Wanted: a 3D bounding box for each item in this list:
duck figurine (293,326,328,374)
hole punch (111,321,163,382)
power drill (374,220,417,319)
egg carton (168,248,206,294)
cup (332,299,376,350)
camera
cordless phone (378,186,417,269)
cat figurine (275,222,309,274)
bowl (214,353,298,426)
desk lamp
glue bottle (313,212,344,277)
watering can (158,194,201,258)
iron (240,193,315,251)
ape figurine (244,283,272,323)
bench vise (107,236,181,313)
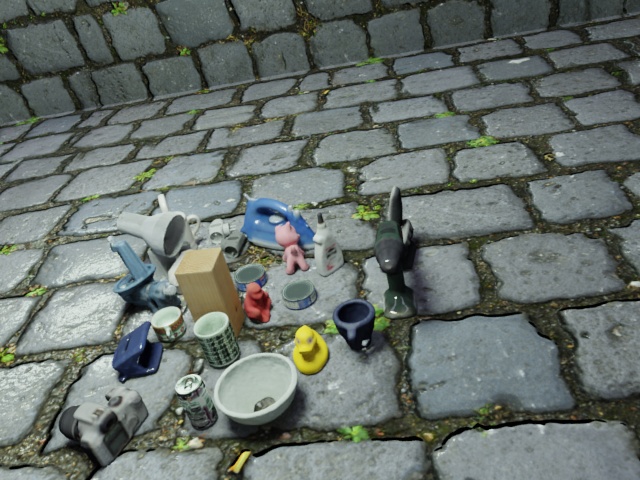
[{"bbox_3d":[-0.026,0.220,1.218,0.077,0.086,0.104,-7,33,10],"label":"duck figurine"},{"bbox_3d":[-0.425,0.253,1.310,0.101,0.091,0.108,-12,32,2],"label":"hole punch"},{"bbox_3d":[0.164,0.068,1.269,0.075,0.209,0.229,-8,33,9],"label":"power drill"},{"bbox_3d":[-0.348,0.082,1.566,0.107,0.069,0.150,-4,33,14],"label":"egg carton"},{"bbox_3d":[0.077,0.195,1.210,0.091,0.095,0.118,-6,33,11],"label":"cup"},{"bbox_3d":[-0.446,0.356,1.148,0.136,0.101,0.143,5,36,26],"label":"camera"},{"bbox_3d":[0.184,-0.028,1.432,0.094,0.185,0.147,-4,33,15],"label":"cordless phone"},{"bbox_3d":[-0.080,0.010,1.533,0.067,0.118,0.127,-17,32,-6],"label":"cat figurine"},{"bbox_3d":[-0.119,0.306,1.130,0.167,0.075,0.167,-9,32,6],"label":"bowl"},{"bbox_3d":[-0.455,0.018,1.570,0.202,0.214,0.118,1,35,21],"label":"desk lamp"},{"bbox_3d":[0.013,0.005,1.455,0.037,0.173,0.078,20,45,41],"label":"glue bottle"},{"bbox_3d":[-0.442,-0.040,1.673,0.173,0.194,0.100,-31,36,-26],"label":"watering can"},{"bbox_3d":[-0.114,-0.058,1.629,0.257,0.142,0.119,11,40,33],"label":"iron"},{"bbox_3d":[-0.153,0.144,1.377,0.075,0.092,0.078,16,42,38],"label":"ape figurine"},{"bbox_3d":[-0.447,0.084,1.458,0.207,0.220,0.121,-2,34,18],"label":"bench vise"}]
